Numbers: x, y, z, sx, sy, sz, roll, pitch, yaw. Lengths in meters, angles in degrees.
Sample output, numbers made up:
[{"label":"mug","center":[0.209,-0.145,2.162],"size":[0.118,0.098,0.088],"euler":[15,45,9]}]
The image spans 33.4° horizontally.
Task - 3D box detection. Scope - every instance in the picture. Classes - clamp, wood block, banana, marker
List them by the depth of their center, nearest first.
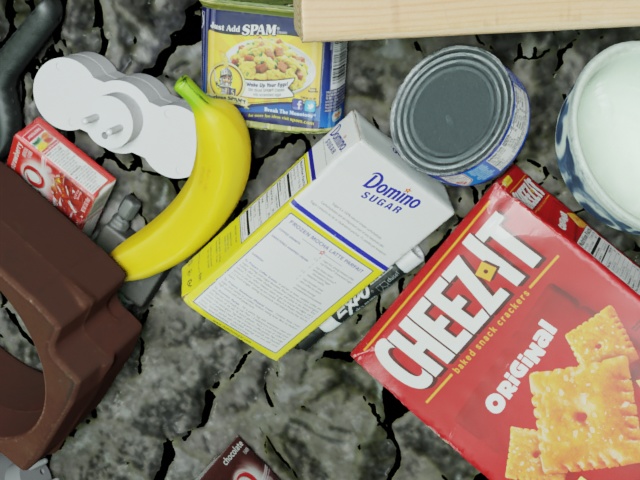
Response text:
[{"label":"wood block","center":[0.088,-0.167,0.609],"size":[0.206,0.090,0.091],"euler":[-3,107,-3]},{"label":"banana","center":[-0.093,-0.030,0.732],"size":[0.069,0.037,0.198],"euler":[24,130,-8]},{"label":"marker","center":[0.024,0.042,0.765],"size":[0.121,0.020,0.020],"euler":[-40,92,24]},{"label":"clamp","center":[-0.246,-0.118,0.790],"size":[0.120,0.039,0.171],"euler":[12,114,19]}]

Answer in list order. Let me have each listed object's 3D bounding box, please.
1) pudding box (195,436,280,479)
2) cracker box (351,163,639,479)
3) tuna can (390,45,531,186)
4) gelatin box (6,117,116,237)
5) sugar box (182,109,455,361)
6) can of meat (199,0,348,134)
[{"label":"pudding box","center":[-0.063,0.212,0.792],"size":[0.090,0.113,0.039],"euler":[47,117,-1]},{"label":"cracker box","center":[0.153,0.082,0.703],"size":[0.214,0.072,0.164],"euler":[41,113,7]},{"label":"tuna can","center":[0.090,-0.078,0.679],"size":[0.086,0.033,0.086],"euler":[-10,72,32]},{"label":"gelatin box","center":[-0.196,-0.037,0.784],"size":[0.073,0.030,0.089],"euler":[39,141,1]},{"label":"sugar box","center":[-0.005,0.001,0.730],"size":[0.093,0.048,0.176],"euler":[36,114,-29]},{"label":"can of meat","center":[-0.031,-0.120,0.713],"size":[0.102,0.057,0.084],"euler":[9,111,15]}]
